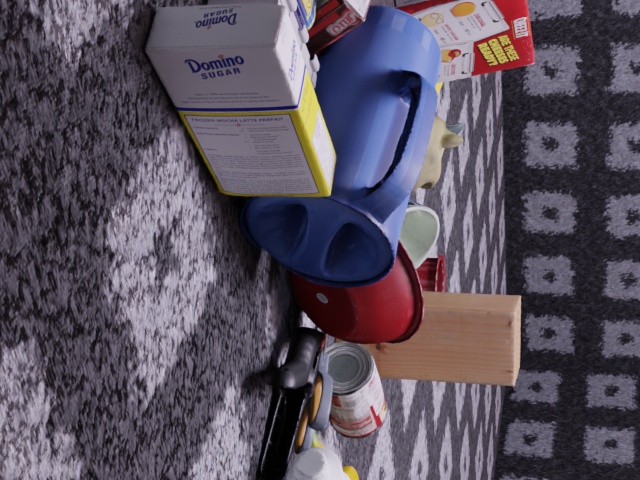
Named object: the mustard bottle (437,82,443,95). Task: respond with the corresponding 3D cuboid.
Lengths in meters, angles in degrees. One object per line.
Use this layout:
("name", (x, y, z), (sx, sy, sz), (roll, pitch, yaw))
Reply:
("mustard bottle", (0.081, -0.129, 1.259), (0.096, 0.058, 0.192), (-1, 117, -56))

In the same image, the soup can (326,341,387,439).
("soup can", (0.034, 0.166, 1.174), (0.102, 0.068, 0.068), (73, 24, -51))

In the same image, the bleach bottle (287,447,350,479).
("bleach bottle", (0.005, 0.265, 1.035), (0.251, 0.068, 0.102), (82, 18, -51))

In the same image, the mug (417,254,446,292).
("mug", (0.132, 0.077, 1.509), (0.093, 0.081, 0.117), (-51, 140, -67))

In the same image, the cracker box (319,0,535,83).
("cracker box", (0.106, -0.225, 1.103), (0.164, 0.214, 0.072), (51, 31, -67))

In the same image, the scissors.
("scissors", (-0.005, 0.147, 1.110), (0.201, 0.016, 0.096), (-91, -160, -67))

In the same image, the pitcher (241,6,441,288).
("pitcher", (0.037, -0.092, 0.933), (0.145, 0.149, 0.242), (77, 27, -54))

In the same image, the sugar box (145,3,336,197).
("sugar box", (-0.051, -0.095, 0.764), (0.176, 0.093, 0.048), (71, 25, -55))

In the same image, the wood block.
("wood block", (0.129, 0.112, 1.254), (0.090, 0.206, 0.091), (-30, 121, -72))

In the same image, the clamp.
("clamp", (-0.025, 0.145, 1.006), (0.171, 0.039, 0.120), (-54, 160, -67))

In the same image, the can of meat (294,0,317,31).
("can of meat", (-0.033, -0.232, 0.885), (0.084, 0.057, 0.102), (59, 35, -67))

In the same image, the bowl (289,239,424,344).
("bowl", (0.021, 0.041, 1.015), (0.055, 0.162, 0.162), (-33, 131, -32))

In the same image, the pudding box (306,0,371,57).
("pudding box", (0.007, -0.216, 0.968), (0.039, 0.090, 0.113), (44, 38, -26))

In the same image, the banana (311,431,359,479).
("banana", (0.017, 0.262, 1.181), (0.197, 0.037, 0.069), (65, 30, -60))
